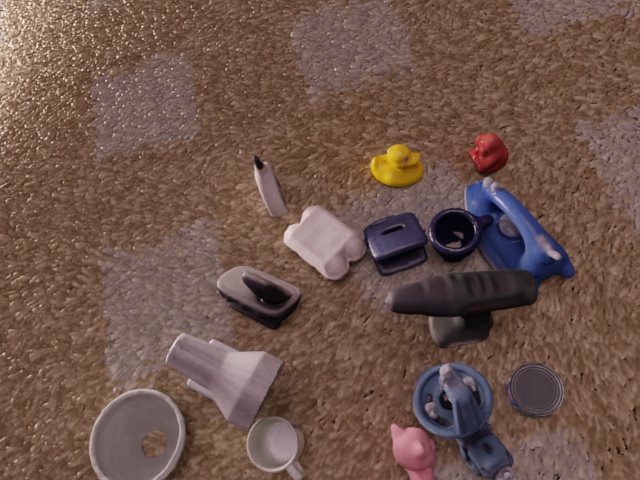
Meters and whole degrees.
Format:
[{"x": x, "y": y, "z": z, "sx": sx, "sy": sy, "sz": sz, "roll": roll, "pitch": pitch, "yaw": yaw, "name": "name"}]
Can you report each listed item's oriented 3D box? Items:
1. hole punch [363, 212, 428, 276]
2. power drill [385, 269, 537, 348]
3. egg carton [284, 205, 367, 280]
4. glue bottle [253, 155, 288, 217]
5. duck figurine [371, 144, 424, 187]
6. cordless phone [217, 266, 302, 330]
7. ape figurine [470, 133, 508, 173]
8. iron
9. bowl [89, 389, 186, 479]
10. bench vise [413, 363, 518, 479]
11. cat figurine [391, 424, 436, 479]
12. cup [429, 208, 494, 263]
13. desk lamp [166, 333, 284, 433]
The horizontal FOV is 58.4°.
[{"x": 0.136, "y": -0.002, "z": 1.055, "sx": 0.108, "sy": 0.091, "sz": 0.101, "roll": -20, "pitch": 64, "yaw": 1, "name": "hole punch"}, {"x": 0.224, "y": 0.109, "z": 0.923, "sx": 0.229, "sy": 0.209, "sz": 0.075, "roll": -12, "pitch": 64, "yaw": 5, "name": "power drill"}, {"x": 0.010, "y": 0.004, "z": 1.087, "sx": 0.150, "sy": 0.069, "sz": 0.107, "roll": 37, "pitch": 77, "yaw": 23, "name": "egg carton"}, {"x": -0.102, "y": -0.114, "z": 1.103, "sx": 0.037, "sy": 0.173, "sz": 0.078, "roll": -16, "pitch": 64, "yaw": 3, "name": "glue bottle"}, {"x": 0.151, "y": -0.155, "z": 1.126, "sx": 0.104, "sy": 0.086, "sz": 0.077, "roll": 6, "pitch": 67, "yaw": 13, "name": "duck figurine"}, {"x": -0.120, "y": 0.077, "z": 1.011, "sx": 0.147, "sy": 0.185, "sz": 0.094, "roll": 19, "pitch": 70, "yaw": 18, "name": "cordless phone"}, {"x": 0.325, "y": -0.174, "z": 1.101, "sx": 0.076, "sy": 0.092, "sz": 0.078, "roll": 16, "pitch": 69, "yaw": 17, "name": "ape figurine"}, {"x": 0.334, "y": -0.031, "z": 1.005, "sx": 0.118, "sy": 0.142, "sz": 0.258, "roll": -30, "pitch": 64, "yaw": -4, "name": "iron"}, {"x": -0.300, "y": 0.345, "z": 0.981, "sx": 0.167, "sy": 0.075, "sz": 0.167, "roll": -4, "pitch": 65, "yaw": 8, "name": "bowl"}, {"x": 0.227, "y": 0.257, "z": 0.848, "sx": 0.207, "sy": 0.220, "sz": 0.121, "roll": 36, "pitch": 76, "yaw": 23, "name": "bench vise"}, {"x": 0.151, "y": 0.345, "z": 0.878, "sx": 0.067, "sy": 0.118, "sz": 0.127, "roll": -16, "pitch": 64, "yaw": 3, "name": "cat figurine"}, {"x": 0.254, "y": -0.004, "z": 1.033, "sx": 0.118, "sy": 0.095, "sz": 0.091, "roll": -22, "pitch": 64, "yaw": -1, "name": "cup"}, {"x": -0.150, "y": 0.225, "z": 0.933, "sx": 0.202, "sy": 0.214, "sz": 0.118, "roll": 21, "pitch": 71, "yaw": 19, "name": "desk lamp"}]
